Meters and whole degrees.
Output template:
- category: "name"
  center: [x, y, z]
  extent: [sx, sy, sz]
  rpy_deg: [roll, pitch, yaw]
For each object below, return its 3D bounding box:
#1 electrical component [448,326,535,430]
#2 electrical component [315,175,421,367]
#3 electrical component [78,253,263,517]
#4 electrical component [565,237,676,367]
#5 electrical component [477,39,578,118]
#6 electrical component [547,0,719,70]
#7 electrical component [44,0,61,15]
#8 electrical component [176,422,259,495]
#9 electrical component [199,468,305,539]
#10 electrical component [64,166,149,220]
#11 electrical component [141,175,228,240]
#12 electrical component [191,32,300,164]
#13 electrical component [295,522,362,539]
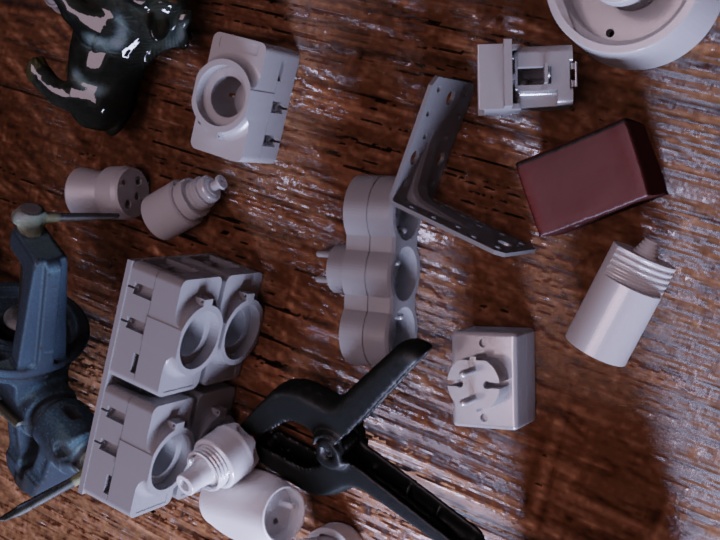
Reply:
- category: "electrical component"
  center: [0.084, 0.074, 0.726]
  extent: [0.047, 0.077, 0.065]
  rpy_deg: [0, 93, 29]
- category: "electrical component"
  center: [0.000, 0.000, 0.780]
  extent: [0.074, 0.052, 0.138]
  rpy_deg: [5, 96, 28]
- category: "electrical component"
  center: [-0.141, 0.086, 0.831]
  extent: [0.060, 0.105, 0.186]
  rpy_deg: [20, 102, 26]
- category: "electrical component"
  center: [0.170, 0.017, 0.694]
  extent: [0.043, 0.043, 0.081]
  rpy_deg: [31, 107, 23]
- category: "electrical component"
  center: [0.109, -0.124, 0.705]
  extent: [0.064, 0.081, 0.042]
  rpy_deg: [0, 93, 5]
- category: "electrical component"
  center: [0.169, -0.182, 0.673]
  extent: [0.108, 0.060, 0.108]
  rpy_deg: [2, 94, 28]
- category: "electrical component"
  center: [-0.246, -0.229, 0.892]
  extent: [0.035, 0.061, 0.035]
  rpy_deg: [2, 94, 28]
- category: "electrical component"
  center: [-0.110, 0.146, 0.811]
  extent: [0.043, 0.062, 0.043]
  rpy_deg: [22, 127, 32]
- category: "electrical component"
  center: [-0.079, 0.198, 0.836]
  extent: [0.077, 0.043, 0.079]
  rpy_deg: [2, 117, 44]
- category: "electrical component"
  center: [-0.210, -0.064, 0.893]
  extent: [0.055, 0.045, 0.045]
  rpy_deg: [1, 94, 28]
- category: "electrical component"
  center: [-0.139, -0.054, 0.858]
  extent: [0.078, 0.040, 0.040]
  rpy_deg: [-26, 81, 27]
- category: "electrical component"
  center: [-0.090, -0.130, 0.818]
  extent: [0.050, 0.056, 0.089]
  rpy_deg: [20, 102, 26]
- category: "electrical component"
  center: [-0.027, 0.216, 0.806]
  extent: [0.045, 0.055, 0.045]
  rpy_deg: [2, 94, 28]
